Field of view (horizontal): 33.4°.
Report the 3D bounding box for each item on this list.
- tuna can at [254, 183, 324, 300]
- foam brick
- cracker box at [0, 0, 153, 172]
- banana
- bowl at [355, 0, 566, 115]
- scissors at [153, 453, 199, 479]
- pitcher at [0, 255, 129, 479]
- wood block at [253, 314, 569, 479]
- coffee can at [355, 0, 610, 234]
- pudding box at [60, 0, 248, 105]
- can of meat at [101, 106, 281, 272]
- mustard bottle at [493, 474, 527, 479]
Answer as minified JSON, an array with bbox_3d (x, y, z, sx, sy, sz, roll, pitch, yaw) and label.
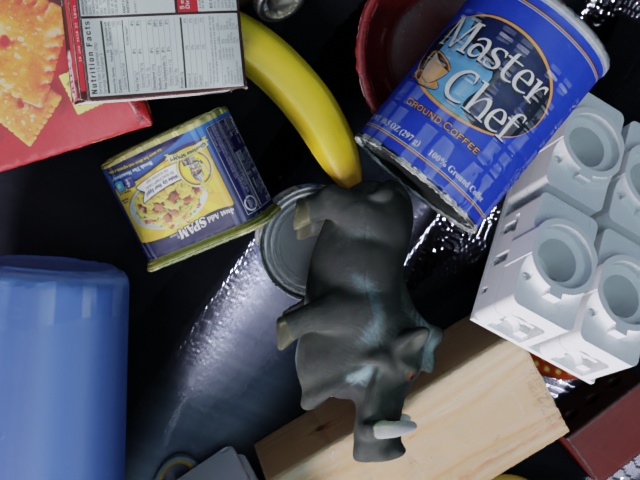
[{"bbox_3d":[-0.005,0.001,0.789,0.086,0.034,0.086,-2,99,-11],"label":"tuna can"},{"bbox_3d":[0.227,0.144,0.845,0.078,0.053,0.051,-37,103,-4],"label":"foam brick"},{"bbox_3d":[-0.236,-0.123,0.706,0.213,0.072,0.164,-18,101,-7],"label":"cracker box"},{"bbox_3d":[-0.040,-0.113,0.758,0.197,0.037,0.069,33,73,-18],"label":"banana"},{"bbox_3d":[0.099,-0.136,0.776,0.162,0.055,0.162,-2,99,-11],"label":"bowl"},{"bbox_3d":[-0.091,0.260,0.822,0.096,0.016,0.202,-2,99,-10],"label":"scissors"},{"bbox_3d":[-0.203,0.134,0.732,0.149,0.145,0.243,3,94,-24],"label":"pitcher"},{"bbox_3d":[0.065,0.147,0.796,0.206,0.091,0.090,-30,102,-5],"label":"wood block"},{"bbox_3d":[0.106,-0.090,0.702,0.102,0.103,0.140,39,90,-14],"label":"coffee can"},{"bbox_3d":[-0.106,-0.135,0.680,0.113,0.039,0.090,-8,99,-27],"label":"pudding box"},{"bbox_3d":[-0.091,-0.036,0.741,0.102,0.057,0.084,-22,101,23],"label":"can of meat"},{"bbox_3d":[0.132,0.237,0.831,0.191,0.058,0.096,-20,68,-8],"label":"mustard bottle"}]
